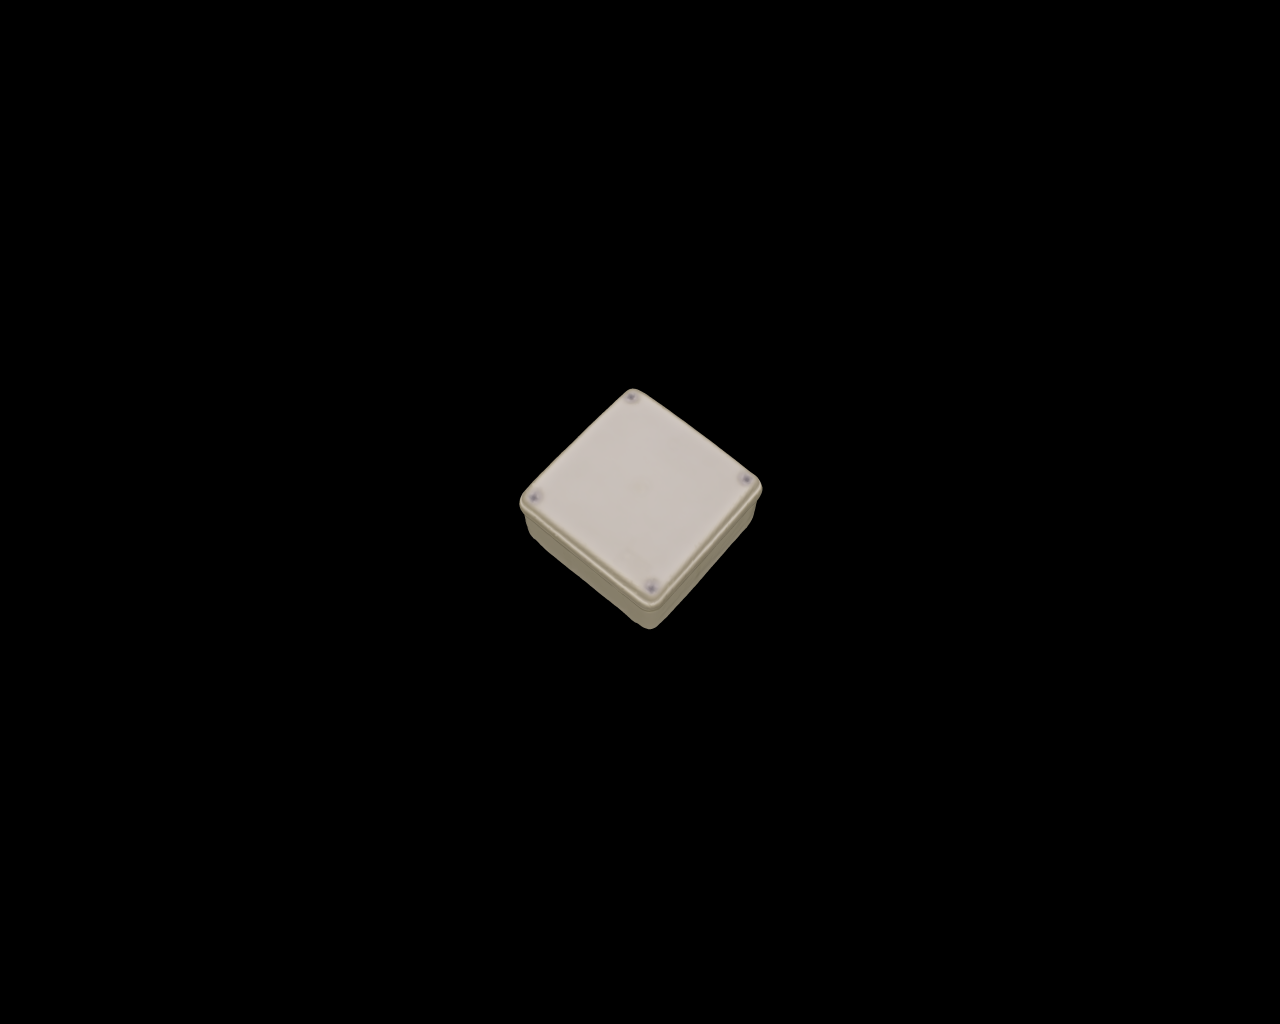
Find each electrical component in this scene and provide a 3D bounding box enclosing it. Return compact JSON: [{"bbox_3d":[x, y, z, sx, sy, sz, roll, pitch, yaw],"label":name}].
[{"bbox_3d":[0.001,-0.003,0.650,0.109,0.109,0.056,38,-19,16],"label":"electrical component"}]
